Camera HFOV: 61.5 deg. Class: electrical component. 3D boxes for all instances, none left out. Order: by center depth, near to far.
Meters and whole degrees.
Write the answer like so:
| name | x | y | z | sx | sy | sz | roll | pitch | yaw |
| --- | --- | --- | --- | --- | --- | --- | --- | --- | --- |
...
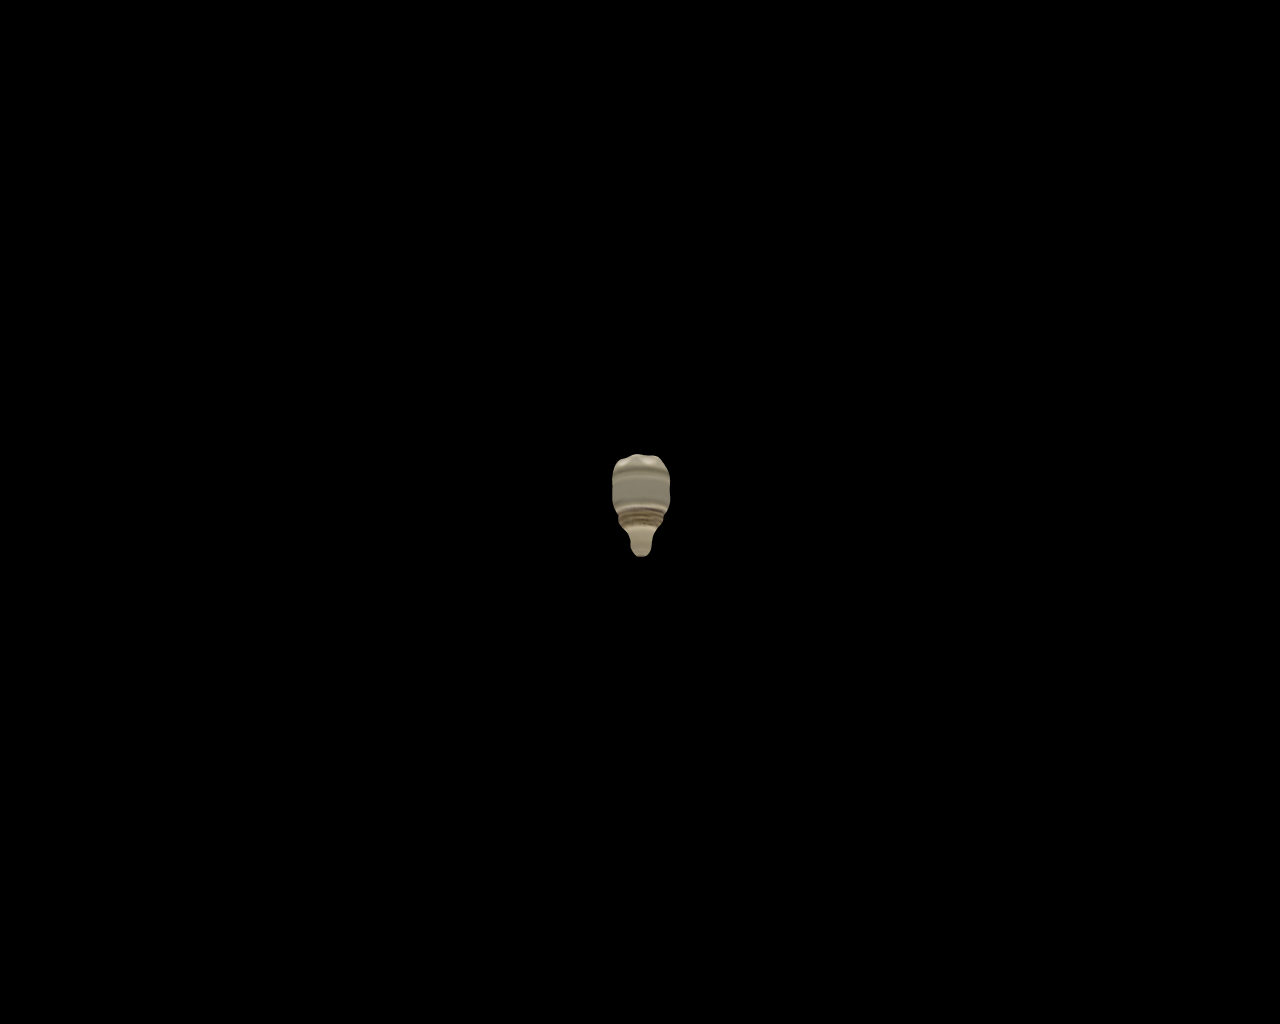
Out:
| name | x | y | z | sx | sy | sz | roll | pitch | yaw |
| --- | --- | --- | --- | --- | --- | --- | --- | --- | --- |
| electrical component | 0.001 | -0.003 | 0.650 | 0.035 | 0.061 | 0.035 | 0 | -14 | 0 |
